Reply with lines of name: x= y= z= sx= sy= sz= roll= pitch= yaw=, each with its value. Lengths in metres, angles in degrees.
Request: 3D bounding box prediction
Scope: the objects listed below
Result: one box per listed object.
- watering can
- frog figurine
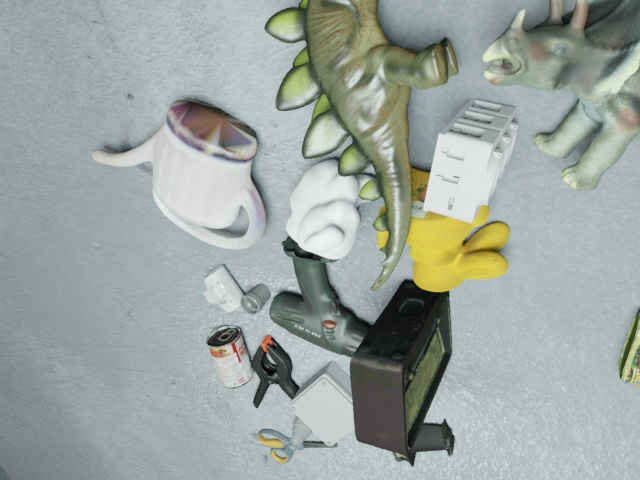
watering can: x=-0.224 y=-0.122 z=0.817 sx=0.349 sy=0.106 sz=0.219 roll=32 pitch=126 yaw=11
frog figurine: x=0.002 y=-0.035 z=0.701 sx=0.135 sy=0.162 sz=0.122 roll=-34 pitch=96 yaw=38
